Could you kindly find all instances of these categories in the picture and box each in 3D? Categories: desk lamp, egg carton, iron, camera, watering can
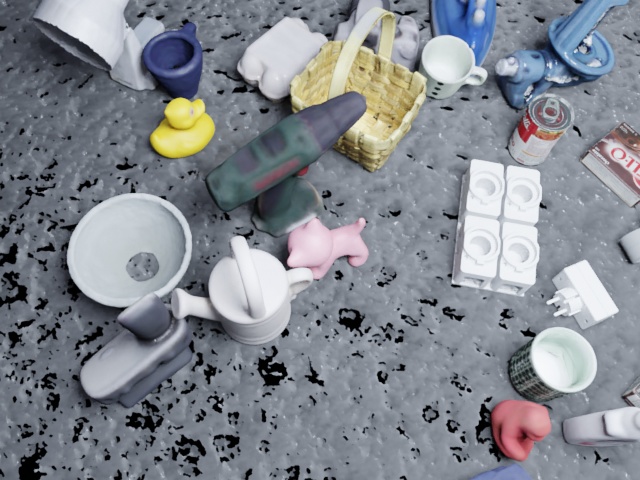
[{"bbox_3d":[-0.313,-0.330,0.879,0.117,0.213,0.203,26,68,10],"label":"desk lamp"},{"bbox_3d":[-0.057,-0.300,0.954,0.107,0.069,0.150,39,71,14],"label":"egg carton"},{"bbox_3d":[0.259,-0.409,0.973,0.118,0.141,0.258,4,66,0],"label":"iron"},{"bbox_3d":[0.099,-0.366,0.971,0.143,0.101,0.137,8,66,2],"label":"camera"},{"bbox_3d":[-0.096,0.066,0.723,0.173,0.194,0.100,-36,72,-16],"label":"watering can"}]

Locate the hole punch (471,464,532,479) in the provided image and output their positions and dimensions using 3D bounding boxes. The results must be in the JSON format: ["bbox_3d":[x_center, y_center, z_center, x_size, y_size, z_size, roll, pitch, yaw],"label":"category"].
[{"bbox_3d":[0.214,0.327,0.676,0.109,0.091,0.101,-24,69,-12],"label":"hole punch"}]

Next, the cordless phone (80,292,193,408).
[{"bbox_3d":[-0.236,0.126,0.697,0.094,0.185,0.148,42,72,16],"label":"cordless phone"}]

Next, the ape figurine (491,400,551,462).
[{"bbox_3d":[0.258,0.233,0.718,0.078,0.092,0.076,-28,70,-13],"label":"ape figurine"}]

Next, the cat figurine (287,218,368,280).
[{"bbox_3d":[0.007,0.003,0.797,0.128,0.118,0.067,-21,68,-11],"label":"cat figurine"}]

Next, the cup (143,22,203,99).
[{"bbox_3d":[-0.225,-0.283,0.927,0.091,0.095,0.118,18,67,6],"label":"cup"}]

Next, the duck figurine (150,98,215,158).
[{"bbox_3d":[-0.218,-0.181,0.887,0.105,0.086,0.077,-31,71,-14],"label":"duck figurine"}]

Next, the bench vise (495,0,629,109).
[{"bbox_3d":[0.386,-0.297,0.886,0.208,0.220,0.121,-33,71,-15],"label":"bench vise"}]

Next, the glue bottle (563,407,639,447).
[{"bbox_3d":[0.360,0.221,0.683,0.078,0.173,0.037,-1,66,-2],"label":"glue bottle"}]

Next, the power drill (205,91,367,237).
[{"bbox_3d":[-0.042,-0.093,0.788,0.230,0.208,0.075,-30,70,-14],"label":"power drill"}]

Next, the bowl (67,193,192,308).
[{"bbox_3d":[-0.257,0.023,0.802,0.167,0.075,0.167,1,66,-2],"label":"bowl"}]
